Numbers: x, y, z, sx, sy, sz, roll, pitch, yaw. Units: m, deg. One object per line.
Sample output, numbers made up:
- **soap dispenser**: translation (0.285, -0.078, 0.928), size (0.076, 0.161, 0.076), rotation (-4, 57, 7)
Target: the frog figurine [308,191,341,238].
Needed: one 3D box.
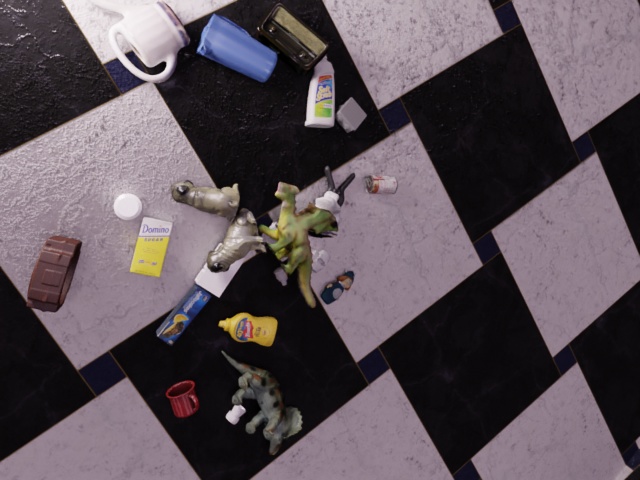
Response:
- **frog figurine**: translation (0.005, -0.090, 1.791), size (0.137, 0.161, 0.121), rotation (9, -15, -5)

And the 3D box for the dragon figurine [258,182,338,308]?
- **dragon figurine**: translation (-0.044, -0.003, 1.674), size (0.244, 0.406, 0.123), rotation (-35, 15, -8)

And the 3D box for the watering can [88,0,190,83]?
- **watering can**: translation (-0.544, -0.651, 1.559), size (0.226, 0.344, 0.104), rotation (-38, 14, -16)
